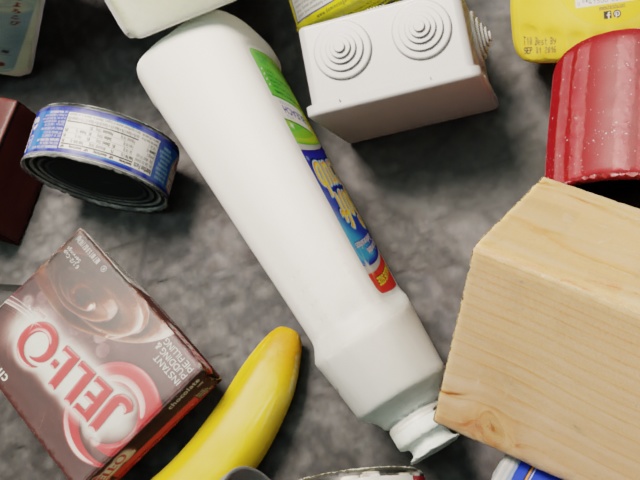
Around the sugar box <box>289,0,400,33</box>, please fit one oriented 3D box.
[{"bbox_3d":[0.002,-0.212,0.588,0.094,0.048,0.176,-15,89,53],"label":"sugar box"}]

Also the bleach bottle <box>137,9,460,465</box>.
[{"bbox_3d":[-0.004,0.001,0.560,0.068,0.102,0.251,-34,72,9],"label":"bleach bottle"}]

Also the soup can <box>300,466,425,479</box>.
[{"bbox_3d":[0.024,0.164,0.507,0.068,0.068,0.102,-12,70,15],"label":"soup can"}]

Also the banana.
[{"bbox_3d":[-0.080,0.126,0.570,0.198,0.037,0.070,-36,67,5],"label":"banana"}]

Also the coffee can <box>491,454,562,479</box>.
[{"bbox_3d":[0.135,0.155,0.454,0.140,0.102,0.103,22,82,23],"label":"coffee can"}]

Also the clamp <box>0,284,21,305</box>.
[{"bbox_3d":[-0.222,0.044,0.643,0.164,0.036,0.210,-45,68,-2],"label":"clamp"}]

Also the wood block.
[{"bbox_3d":[0.163,0.060,0.430,0.206,0.090,0.091,21,122,22],"label":"wood block"}]

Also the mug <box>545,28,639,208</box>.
[{"bbox_3d":[0.162,-0.050,0.511,0.117,0.093,0.081,-9,64,39],"label":"mug"}]

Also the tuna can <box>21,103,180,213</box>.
[{"bbox_3d":[-0.125,-0.046,0.611,0.086,0.086,0.033,8,74,20],"label":"tuna can"}]

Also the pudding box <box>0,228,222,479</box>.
[{"bbox_3d":[-0.122,0.065,0.571,0.090,0.039,0.114,-44,65,-2],"label":"pudding box"}]

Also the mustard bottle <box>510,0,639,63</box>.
[{"bbox_3d":[0.137,-0.190,0.533,0.096,0.058,0.191,-5,105,12],"label":"mustard bottle"}]

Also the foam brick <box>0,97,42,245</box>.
[{"bbox_3d":[-0.206,-0.045,0.656,0.053,0.051,0.078,14,78,22],"label":"foam brick"}]
